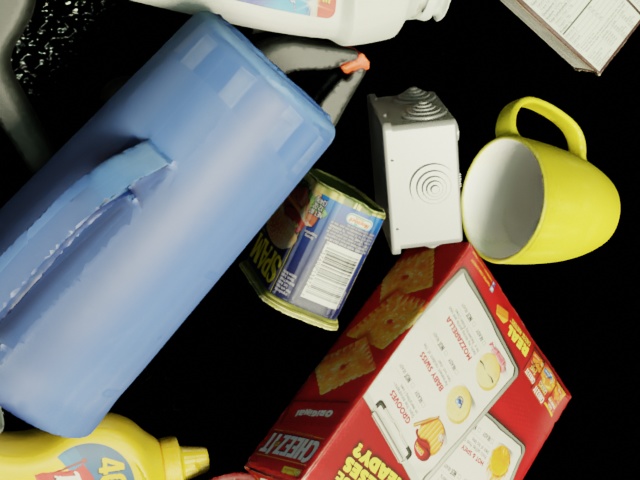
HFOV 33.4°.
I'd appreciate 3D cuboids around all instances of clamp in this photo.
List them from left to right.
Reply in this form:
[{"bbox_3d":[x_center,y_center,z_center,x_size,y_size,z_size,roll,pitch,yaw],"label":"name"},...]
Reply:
[{"bbox_3d":[-0.230,-0.116,0.628,0.164,0.036,0.210,-2,111,-16],"label":"clamp"},{"bbox_3d":[-0.053,-0.089,0.694,0.171,0.039,0.120,-36,120,0],"label":"clamp"}]

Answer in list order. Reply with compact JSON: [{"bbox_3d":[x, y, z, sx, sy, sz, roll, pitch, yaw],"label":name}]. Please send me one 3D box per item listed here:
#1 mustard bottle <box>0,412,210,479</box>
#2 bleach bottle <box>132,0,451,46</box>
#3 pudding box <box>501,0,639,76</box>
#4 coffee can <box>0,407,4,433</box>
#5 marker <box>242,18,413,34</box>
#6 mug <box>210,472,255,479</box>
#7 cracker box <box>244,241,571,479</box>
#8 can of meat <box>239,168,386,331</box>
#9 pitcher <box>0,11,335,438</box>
[{"bbox_3d":[-0.172,0.167,0.736,0.191,0.058,0.096,-7,112,-16],"label":"mustard bottle"},{"bbox_3d":[-0.038,-0.180,0.642,0.250,0.068,0.102,9,103,-17],"label":"bleach bottle"},{"bbox_3d":[0.176,-0.182,0.735,0.113,0.039,0.090,36,96,-23],"label":"pudding box"},{"bbox_3d":[-0.280,0.101,0.652,0.140,0.103,0.103,-24,114,-9],"label":"coffee can"},{"bbox_3d":[0.007,-0.150,0.701,0.121,0.020,0.020,-8,111,-15],"label":"marker"},{"bbox_3d":[-0.068,0.215,0.761,0.117,0.081,0.093,-2,76,-1],"label":"mug"},{"bbox_3d":[0.069,0.131,0.747,0.213,0.072,0.164,-51,119,-27],"label":"cracker box"},{"bbox_3d":[-0.005,0.001,0.706,0.057,0.102,0.084,23,98,-20],"label":"can of meat"},{"bbox_3d":[-0.109,-0.012,0.615,0.243,0.149,0.144,-47,126,6],"label":"pitcher"}]
